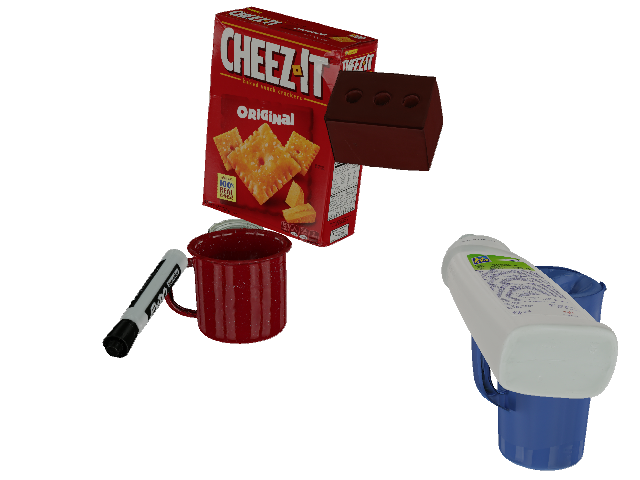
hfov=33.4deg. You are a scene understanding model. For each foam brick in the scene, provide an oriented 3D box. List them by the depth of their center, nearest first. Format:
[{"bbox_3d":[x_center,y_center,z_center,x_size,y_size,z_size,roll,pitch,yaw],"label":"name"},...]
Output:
[{"bbox_3d":[0.049,-0.091,0.808,0.078,0.053,0.051,6,-35,16],"label":"foam brick"}]

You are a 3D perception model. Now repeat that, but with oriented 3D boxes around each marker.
[{"bbox_3d":[-0.124,0.044,0.764,0.020,0.020,0.121,0,30,17],"label":"marker"}]

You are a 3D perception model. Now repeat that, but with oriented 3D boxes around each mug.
[{"bbox_3d":[-0.084,0.042,0.961,0.117,0.081,0.093,-3,19,-7],"label":"mug"}]

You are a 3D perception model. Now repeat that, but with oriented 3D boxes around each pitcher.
[{"bbox_3d":[0.273,0.161,1.340,0.149,0.243,0.144,5,16,18],"label":"pitcher"}]

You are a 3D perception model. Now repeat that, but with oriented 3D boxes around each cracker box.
[{"bbox_3d":[-0.037,-0.118,1.107,0.164,0.214,0.071,21,28,29],"label":"cracker box"}]

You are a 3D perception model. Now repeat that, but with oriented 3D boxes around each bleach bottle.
[{"bbox_3d":[0.174,0.052,0.968,0.102,0.068,0.251,4,21,-9],"label":"bleach bottle"}]

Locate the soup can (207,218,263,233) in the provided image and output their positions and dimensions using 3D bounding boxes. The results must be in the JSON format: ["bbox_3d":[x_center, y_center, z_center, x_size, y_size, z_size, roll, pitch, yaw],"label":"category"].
[{"bbox_3d":[-0.099,0.033,1.262,0.068,0.102,0.068,1,25,0],"label":"soup can"}]
